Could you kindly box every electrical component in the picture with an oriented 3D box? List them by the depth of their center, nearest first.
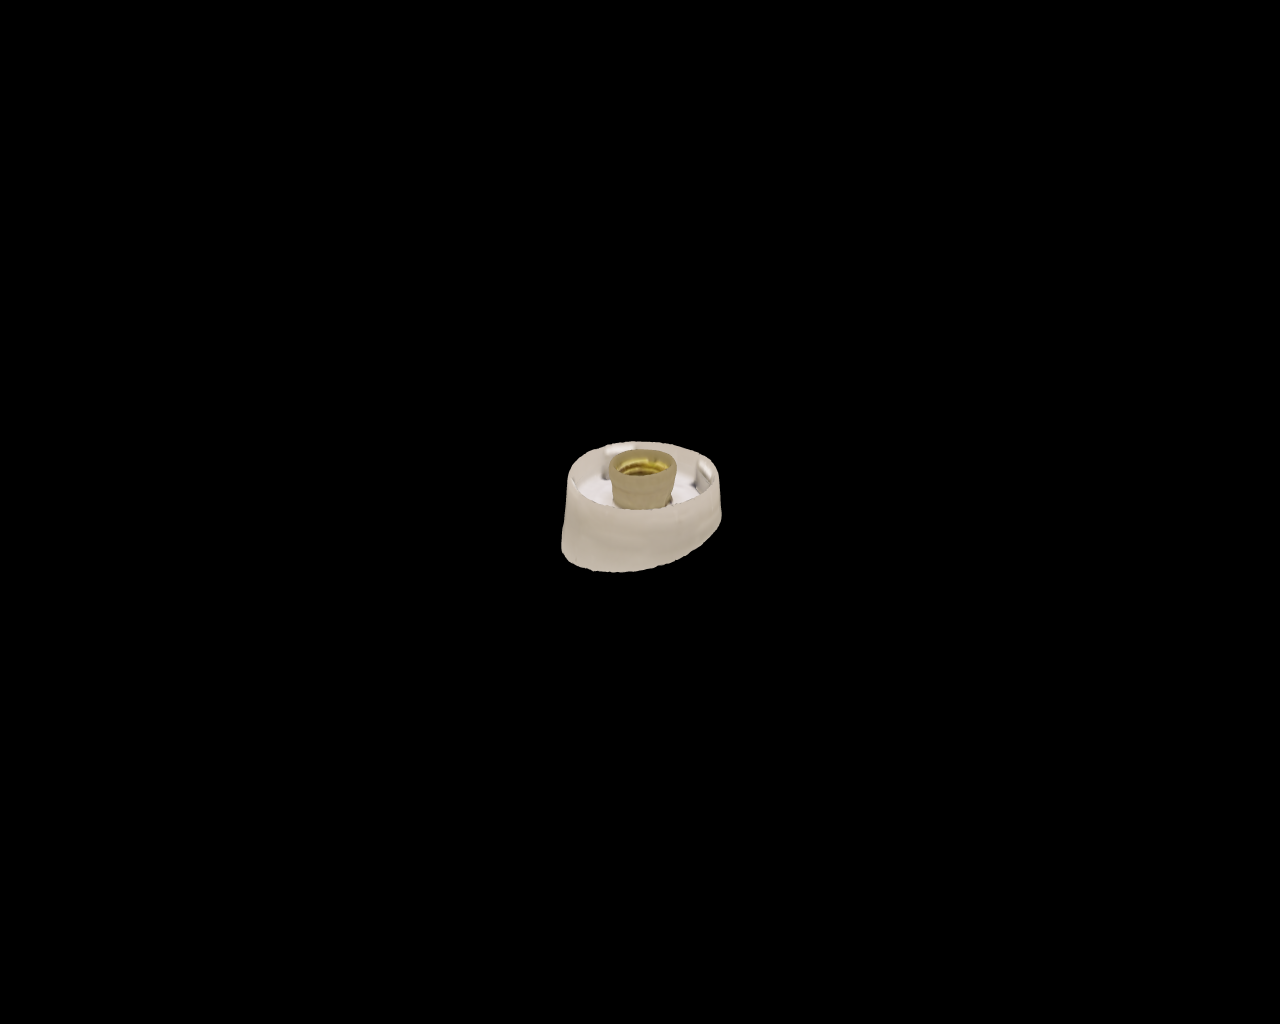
[{"bbox_3d":[0.001,-0.003,0.650,0.099,0.064,0.099,0,30,0],"label":"electrical component"}]
